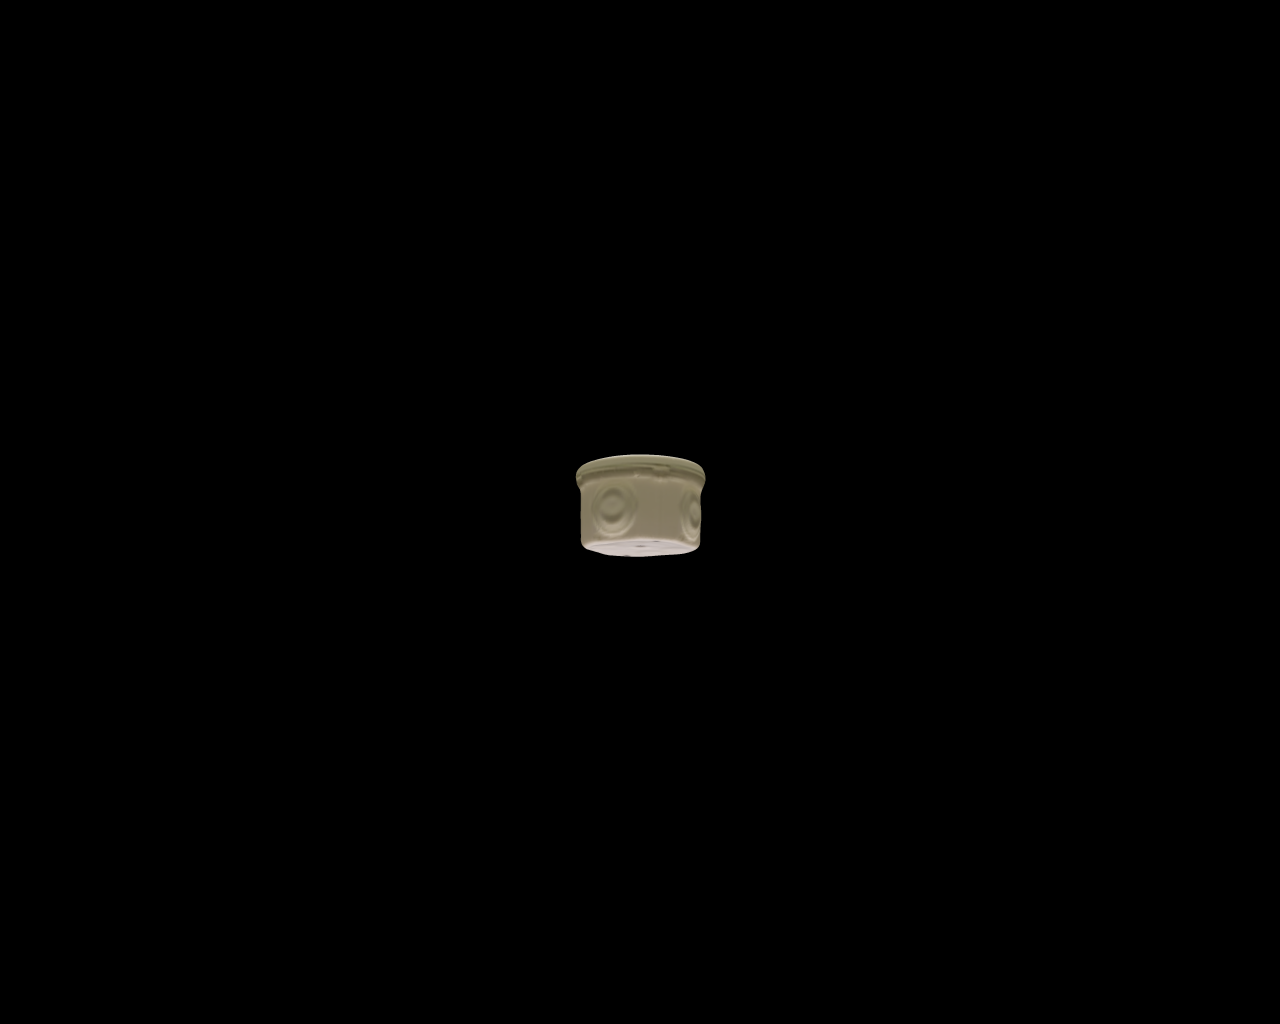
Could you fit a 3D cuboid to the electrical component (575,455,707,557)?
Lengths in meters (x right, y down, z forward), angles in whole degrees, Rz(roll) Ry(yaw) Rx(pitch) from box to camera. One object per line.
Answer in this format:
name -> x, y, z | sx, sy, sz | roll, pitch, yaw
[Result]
electrical component -> 0.001, -0.003, 0.650 | 0.080, 0.051, 0.080 | 0, -11, 0
